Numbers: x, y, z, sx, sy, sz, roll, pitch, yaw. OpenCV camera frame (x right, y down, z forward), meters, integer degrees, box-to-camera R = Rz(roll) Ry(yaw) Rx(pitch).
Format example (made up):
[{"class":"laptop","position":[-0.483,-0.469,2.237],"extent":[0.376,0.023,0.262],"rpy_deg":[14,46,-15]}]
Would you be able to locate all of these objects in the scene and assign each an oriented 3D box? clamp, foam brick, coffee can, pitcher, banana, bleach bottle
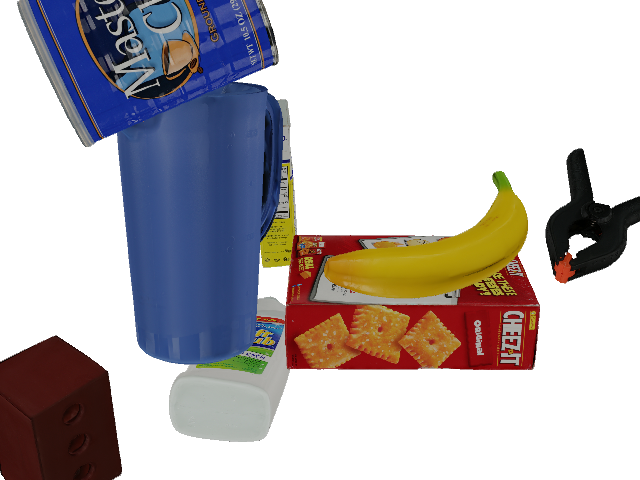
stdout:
[{"class":"clamp","position":[0.273,-0.028,1.085],"extent":[0.120,0.039,0.171],"rpy_deg":[29,54,32]},{"class":"foam brick","position":[-0.150,0.104,0.600],"extent":[0.051,0.078,0.052],"rpy_deg":[26,41,36]},{"class":"coffee can","position":[-0.112,-0.136,0.702],"extent":[0.140,0.103,0.103],"rpy_deg":[-25,3,-6]},{"class":"pitcher","position":[-0.105,-0.022,0.950],"extent":[0.149,0.243,0.145],"rpy_deg":[-1,15,-4]},{"class":"banana","position":[0.092,0.007,0.774],"extent":[0.197,0.037,0.070],"rpy_deg":[-25,48,-37]},{"class":"bleach bottle","position":[-0.080,0.119,1.118],"extent":[0.102,0.068,0.250],"rpy_deg":[6,20,4]}]

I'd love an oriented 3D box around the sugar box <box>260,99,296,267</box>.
[{"class":"sugar box","position":[-0.053,-0.066,1.245],"extent":[0.048,0.176,0.093],"rpy_deg":[-5,26,-1]}]

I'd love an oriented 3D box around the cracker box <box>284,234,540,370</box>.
[{"class":"cracker box","position":[0.077,0.055,0.972],"extent":[0.213,0.072,0.164],"rpy_deg":[1,21,1]}]
